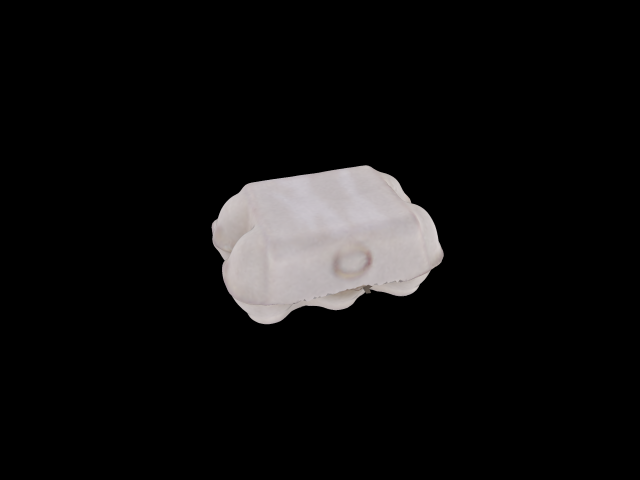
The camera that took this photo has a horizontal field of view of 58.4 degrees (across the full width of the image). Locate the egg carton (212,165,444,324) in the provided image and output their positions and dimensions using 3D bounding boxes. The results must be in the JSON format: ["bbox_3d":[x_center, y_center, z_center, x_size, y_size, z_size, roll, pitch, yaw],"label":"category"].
[{"bbox_3d":[0.004,0.001,0.400,0.150,0.069,0.107,-11,35,-15],"label":"egg carton"}]
